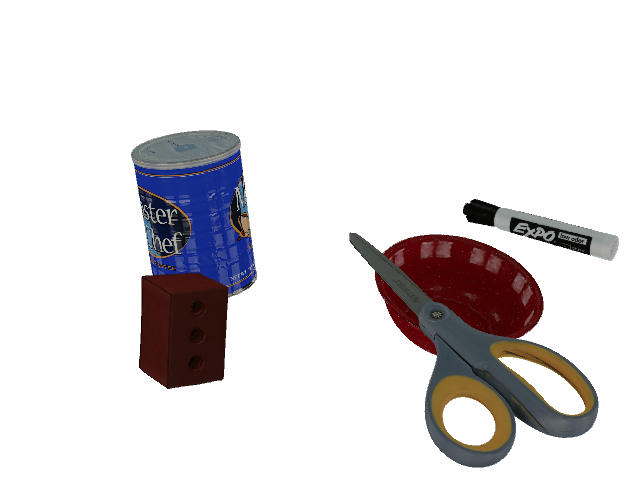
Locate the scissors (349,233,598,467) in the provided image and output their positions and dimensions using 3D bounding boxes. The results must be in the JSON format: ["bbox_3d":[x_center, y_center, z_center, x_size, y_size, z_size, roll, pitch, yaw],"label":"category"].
[{"bbox_3d":[0.057,0.058,0.592,0.096,0.016,0.202,-34,46,-30],"label":"scissors"}]

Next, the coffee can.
[{"bbox_3d":[-0.119,-0.024,1.022,0.103,0.140,0.103,-5,21,2],"label":"coffee can"}]

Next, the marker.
[{"bbox_3d":[0.163,-0.010,0.804,0.121,0.020,0.020,17,9,30],"label":"marker"}]

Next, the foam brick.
[{"bbox_3d":[-0.108,0.069,0.838,0.052,0.078,0.051,-5,14,-34],"label":"foam brick"}]

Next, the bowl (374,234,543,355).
[{"bbox_3d":[0.127,0.063,1.020,0.162,0.055,0.162,7,35,-5],"label":"bowl"}]
